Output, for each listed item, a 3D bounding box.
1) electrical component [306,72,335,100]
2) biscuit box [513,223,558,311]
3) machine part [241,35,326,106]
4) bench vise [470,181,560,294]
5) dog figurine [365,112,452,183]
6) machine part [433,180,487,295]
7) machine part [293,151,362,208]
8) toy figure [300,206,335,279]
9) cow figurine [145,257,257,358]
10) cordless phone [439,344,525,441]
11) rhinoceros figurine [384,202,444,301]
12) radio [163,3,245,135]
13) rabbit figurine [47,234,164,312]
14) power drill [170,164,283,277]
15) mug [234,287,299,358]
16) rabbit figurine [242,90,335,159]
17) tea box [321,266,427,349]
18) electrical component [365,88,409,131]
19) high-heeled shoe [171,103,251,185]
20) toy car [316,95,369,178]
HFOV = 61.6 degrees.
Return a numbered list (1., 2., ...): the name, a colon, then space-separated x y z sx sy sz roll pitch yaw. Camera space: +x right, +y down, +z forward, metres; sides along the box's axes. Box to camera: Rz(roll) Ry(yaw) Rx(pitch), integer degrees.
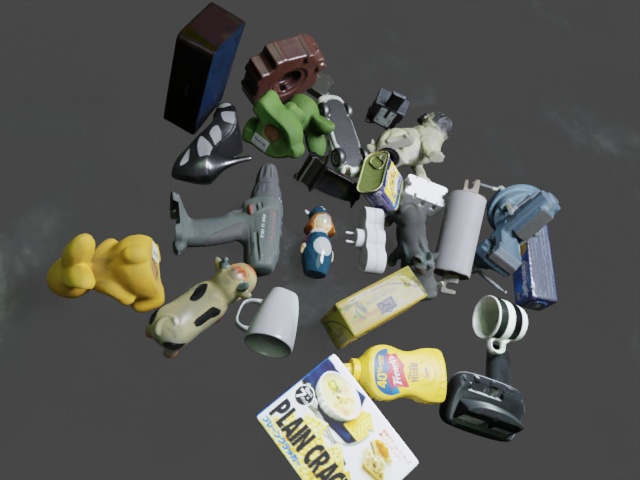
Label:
1. electrical component: 0.003 -0.346 1.206 0.094 0.021 0.063 34 59 1
2. biscuit box: 0.449 0.045 1.138 0.063 0.059 0.203 13 62 -13
3. machine part: -0.075 -0.337 1.096 0.179 0.179 0.056 -24 78 -26
4. bench vise: 0.382 -0.035 1.112 0.129 0.223 0.241 25 30 -10
5. dog figurine: 0.198 -0.224 1.179 0.172 0.121 0.190 25 46 -8
6. machine part: 0.278 -0.010 1.077 0.079 0.079 0.243 18 79 -9
7. machine part: 0.023 -0.120 1.080 0.139 0.084 0.039 28 28 -16
8. toy figure: -0.002 -0.002 1.022 0.064 0.058 0.154 37 48 -44
9. cow figurine: -0.187 0.100 0.871 0.195 0.127 0.085 -35 83 -26
10. cordless phone: 0.300 0.261 0.989 0.147 0.088 0.184 20 50 -7
11. rhinoceros figurine: 0.186 0.022 1.034 0.073 0.112 0.190 -8 87 -26
12. radio: -0.219 -0.315 1.003 0.073 0.229 0.131 31 56 -7
13. rabbit figurine: -0.346 0.056 0.844 0.173 0.162 0.122 -7 79 -2
14. power drill: -0.168 -0.044 0.982 0.207 0.086 0.232 3 65 -24
15. mug: -0.087 0.133 0.920 0.110 0.080 0.107 20 50 -2
16. rabbit figurine: -0.047 -0.244 1.090 0.159 0.121 0.170 32 45 7
17. tea box: 0.096 0.122 0.968 0.170 0.098 0.068 -26 75 -25
18. electrical component: 0.152 -0.293 1.173 0.075 0.119 0.048 22 61 -4
19. high-heeled shoe: -0.216 -0.185 1.011 0.145 0.086 0.249 -13 40 -13
20. toy car: 0.045 -0.220 1.141 0.073 0.056 0.202 -7 69 -27
